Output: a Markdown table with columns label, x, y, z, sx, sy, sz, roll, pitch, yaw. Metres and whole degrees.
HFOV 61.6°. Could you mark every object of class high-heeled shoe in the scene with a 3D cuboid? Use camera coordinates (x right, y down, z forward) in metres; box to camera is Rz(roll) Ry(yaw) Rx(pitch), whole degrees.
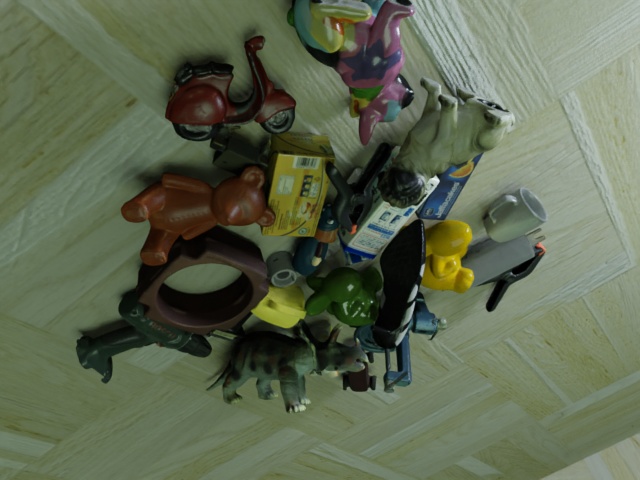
| label | x | y | z | sx | sy | sz | roll | pitch | yaw |
| --- | --- | --- | --- | --- | --- | --- | --- | --- | --- |
| high-heeled shoe | 0.161 | 0.089 | 1.013 | 0.145 | 0.086 | 0.248 | 25 | 91 | -59 |

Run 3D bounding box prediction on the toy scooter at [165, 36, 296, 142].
| label | x | y | z | sx | sy | sz | roll | pitch | yaw |
| --- | --- | --- | --- | --- | --- | --- | --- | --- | --- |
| toy scooter | -0.123 | -0.209 | 0.737 | 0.184 | 0.075 | 0.135 | -6 | 128 | -11 |

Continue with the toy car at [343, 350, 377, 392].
| label | x | y | z | sx | sy | sz | roll | pitch | yaw |
| --- | --- | --- | --- | --- | --- | --- | --- | --- | --- |
| toy car | 0.095 | 0.320 | 1.351 | 0.089 | 0.053 | 0.201 | 0 | 136 | 10 |

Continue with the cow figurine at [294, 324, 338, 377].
| label | x | y | z | sx | sy | sz | roll | pitch | yaw |
| --- | --- | --- | --- | --- | --- | --- | --- | --- | --- |
| cow figurine | -0.006 | 0.268 | 1.251 | 0.098 | 0.068 | 0.167 | -5 | 133 | 7 |

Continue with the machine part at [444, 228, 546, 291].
| label | x | y | z | sx | sy | sz | roll | pitch | yaw |
| --- | --- | --- | --- | --- | --- | --- | --- | --- | --- |
| machine part | 0.361 | 0.040 | 1.144 | 0.243 | 0.079 | 0.079 | -28 | 136 | 11 |

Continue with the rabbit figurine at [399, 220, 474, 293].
| label | x | y | z | sx | sy | sz | roll | pitch | yaw |
| --- | --- | --- | --- | --- | --- | --- | --- | --- | --- |
| rabbit figurine | 0.232 | 0.014 | 1.048 | 0.162 | 0.122 | 0.173 | 11 | 152 | 0 |

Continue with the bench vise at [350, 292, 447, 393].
| label | x | y | z | sx | sy | sz | roll | pitch | yaw |
| --- | --- | --- | --- | --- | --- | --- | --- | --- | --- |
| bench vise | 0.168 | 0.219 | 1.156 | 0.224 | 0.241 | 0.128 | 14 | 134 | -9 |

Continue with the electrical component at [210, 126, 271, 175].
| label | x | y | z | sx | sy | sz | roll | pitch | yaw |
| --- | --- | --- | --- | --- | --- | --- | --- | --- | --- |
| electrical component | -0.122 | -0.136 | 0.828 | 0.102 | 0.045 | 0.078 | 19 | 157 | -22 |

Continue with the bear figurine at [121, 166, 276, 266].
| label | x | y | z | sx | sy | sz | roll | pitch | yaw |
| --- | --- | --- | --- | --- | --- | --- | --- | --- | --- |
| bear figurine | -0.177 | -0.041 | 0.824 | 0.196 | 0.132 | 0.120 | 0 | 125 | 13 |

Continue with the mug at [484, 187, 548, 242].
| label | x | y | z | sx | sy | sz | roll | pitch | yaw |
| --- | --- | --- | --- | --- | --- | --- | --- | --- | --- |
| mug | 0.375 | -0.044 | 1.064 | 0.109 | 0.081 | 0.107 | 15 | 137 | -36 |

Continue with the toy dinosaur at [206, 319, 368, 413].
| label | x | y | z | sx | sy | sz | roll | pitch | yaw |
| --- | --- | --- | --- | --- | --- | --- | --- | --- | --- |
| toy dinosaur | -0.108 | 0.258 | 1.154 | 0.405 | 0.192 | 0.131 | -4 | 172 | 30 |

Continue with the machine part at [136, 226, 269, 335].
| label | x | y | z | sx | sy | sz | roll | pitch | yaw |
| --- | --- | --- | --- | --- | --- | --- | --- | --- | --- |
| machine part | -0.212 | 0.074 | 0.980 | 0.201 | 0.087 | 0.201 | 28 | 119 | -36 |

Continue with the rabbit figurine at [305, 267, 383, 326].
| label | x | y | z | sx | sy | sz | roll | pitch | yaw |
| --- | --- | --- | --- | --- | --- | --- | --- | --- | --- |
| rabbit figurine | 0.048 | 0.096 | 1.071 | 0.159 | 0.121 | 0.170 | -5 | 154 | 15 |

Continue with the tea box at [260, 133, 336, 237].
| label | x | y | z | sx | sy | sz | roll | pitch | yaw |
| --- | --- | --- | --- | --- | --- | --- | --- | --- | --- |
| tea box | -0.043 | -0.088 | 0.887 | 0.098 | 0.068 | 0.169 | 3 | 133 | -18 |

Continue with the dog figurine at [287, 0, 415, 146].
| label | x | y | z | sx | sy | sz | roll | pitch | yaw |
| --- | --- | --- | --- | --- | --- | --- | --- | --- | --- |
| dog figurine | 0.047 | -0.239 | 0.744 | 0.192 | 0.109 | 0.219 | -7 | 138 | -13 |

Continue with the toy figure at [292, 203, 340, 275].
| label | x | y | z | sx | sy | sz | roll | pitch | yaw |
| --- | --- | --- | --- | --- | --- | --- | --- | --- | --- |
| toy figure | -0.004 | -0.004 | 0.990 | 0.058 | 0.064 | 0.154 | -22 | 148 | -54 |

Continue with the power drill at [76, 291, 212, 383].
| label | x | y | z | sx | sy | sz | roll | pitch | yaw |
| --- | --- | --- | --- | --- | --- | --- | --- | --- | --- |
| power drill | -0.356 | 0.208 | 1.071 | 0.207 | 0.086 | 0.231 | -22 | 135 | 9 |

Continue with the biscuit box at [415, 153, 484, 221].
| label | x | y | z | sx | sy | sz | roll | pitch | yaw |
| --- | --- | --- | --- | --- | --- | --- | --- | --- | --- |
| biscuit box | 0.226 | -0.127 | 0.944 | 0.063 | 0.059 | 0.202 | 4 | 132 | -21 |

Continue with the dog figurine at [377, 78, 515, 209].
| label | x | y | z | sx | sy | sz | roll | pitch | yaw |
| --- | --- | --- | --- | --- | --- | --- | --- | --- | --- |
| dog figurine | 0.193 | -0.129 | 0.827 | 0.172 | 0.121 | 0.190 | 15 | 120 | -9 |

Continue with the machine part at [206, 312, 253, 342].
| label | x | y | z | sx | sy | sz | roll | pitch | yaw |
| --- | --- | --- | --- | --- | --- | --- | --- | --- | --- |
| machine part | -0.175 | 0.165 | 1.120 | 0.084 | 0.039 | 0.139 | 24 | 124 | -26 |
